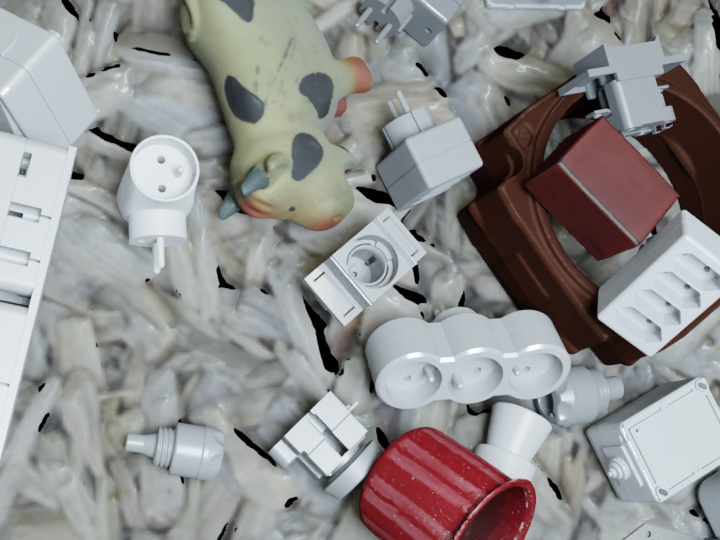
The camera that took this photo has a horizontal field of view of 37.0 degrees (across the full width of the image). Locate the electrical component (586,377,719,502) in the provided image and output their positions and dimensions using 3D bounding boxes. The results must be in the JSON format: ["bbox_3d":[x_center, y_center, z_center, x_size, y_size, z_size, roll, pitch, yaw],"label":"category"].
[{"bbox_3d":[0.213,0.127,0.784,0.096,0.061,0.061,-25,87,-21],"label":"electrical component"}]

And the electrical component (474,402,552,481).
[{"bbox_3d":[0.105,0.127,0.757,0.045,0.045,0.055,29,71,-11],"label":"electrical component"}]

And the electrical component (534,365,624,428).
[{"bbox_3d":[0.162,0.090,0.785,0.062,0.043,0.043,-7,81,-21],"label":"electrical component"}]

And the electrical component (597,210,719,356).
[{"bbox_3d":[0.204,0.000,0.716,0.047,0.083,0.075,36,32,-8],"label":"electrical component"}]

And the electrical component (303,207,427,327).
[{"bbox_3d":[0.000,0.000,0.740,0.081,0.064,0.042,-40,93,-21],"label":"electrical component"}]

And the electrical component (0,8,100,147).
[{"bbox_3d":[-0.215,-0.109,0.680,0.062,0.096,0.061,28,68,20],"label":"electrical component"}]

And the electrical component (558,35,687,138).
[{"bbox_3d":[0.186,-0.124,0.750,0.081,0.042,0.063,-13,86,-20],"label":"electrical component"}]

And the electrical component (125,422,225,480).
[{"bbox_3d":[-0.120,0.115,0.691,0.061,0.035,0.035,11,75,-13],"label":"electrical component"}]

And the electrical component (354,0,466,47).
[{"bbox_3d":[0.025,-0.200,0.801,0.083,0.047,0.075,39,70,-7],"label":"electrical component"}]

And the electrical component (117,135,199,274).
[{"bbox_3d":[-0.132,-0.038,0.697,0.043,0.077,0.079,0,79,-19],"label":"electrical component"}]

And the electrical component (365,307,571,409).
[{"bbox_3d":[0.072,0.051,0.758,0.138,0.052,0.073,-3,38,-11],"label":"electrical component"}]

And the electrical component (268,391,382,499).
[{"bbox_3d":[-0.019,0.119,0.718,0.055,0.048,0.066,45,68,4],"label":"electrical component"}]

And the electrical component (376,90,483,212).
[{"bbox_3d":[0.041,-0.092,0.772,0.047,0.066,0.076,-25,87,-22],"label":"electrical component"}]

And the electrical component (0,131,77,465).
[{"bbox_3d":[-0.223,0.022,0.639,0.060,0.105,0.186,14,74,-15],"label":"electrical component"}]

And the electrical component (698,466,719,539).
[{"bbox_3d":[0.307,0.165,0.807,0.095,0.059,0.053,-23,86,-21],"label":"electrical component"}]

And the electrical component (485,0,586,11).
[{"bbox_3d":[0.143,-0.257,0.852,0.100,0.048,0.099,-4,79,-19],"label":"electrical component"}]
